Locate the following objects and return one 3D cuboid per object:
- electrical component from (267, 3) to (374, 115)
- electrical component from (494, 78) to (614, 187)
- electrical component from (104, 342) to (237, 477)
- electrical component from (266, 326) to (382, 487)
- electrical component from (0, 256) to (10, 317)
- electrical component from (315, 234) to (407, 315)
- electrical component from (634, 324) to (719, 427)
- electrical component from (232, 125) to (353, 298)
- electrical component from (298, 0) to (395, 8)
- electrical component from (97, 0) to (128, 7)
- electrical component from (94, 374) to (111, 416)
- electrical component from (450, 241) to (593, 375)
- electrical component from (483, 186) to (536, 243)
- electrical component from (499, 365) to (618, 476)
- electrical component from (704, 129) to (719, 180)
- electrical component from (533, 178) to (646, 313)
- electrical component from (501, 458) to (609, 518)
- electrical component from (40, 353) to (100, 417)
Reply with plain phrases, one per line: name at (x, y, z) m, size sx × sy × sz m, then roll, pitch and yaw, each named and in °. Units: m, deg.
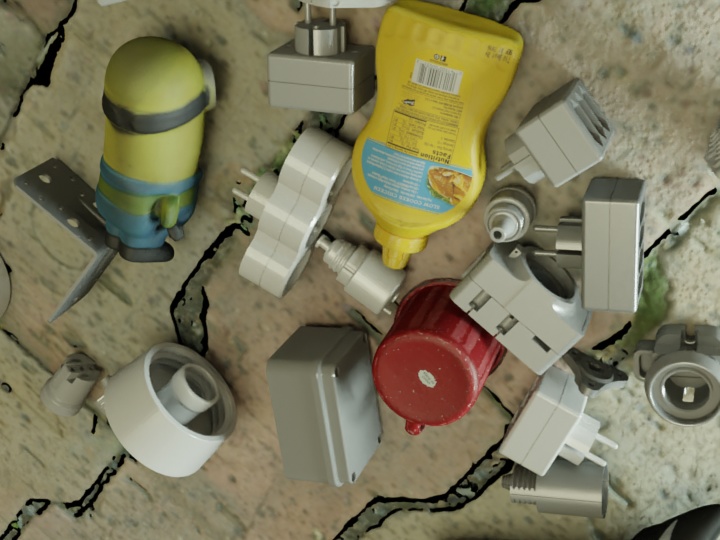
electrical component at (-0.028, -0.156, 0.764) m, size 0.066 × 0.047 × 0.076 m, roll 9°, pitch 117°, yaw 18°
electrical component at (0.124, -0.084, 0.729) m, size 0.077 × 0.065 × 0.047 m, roll -32°, pitch 99°, yaw 29°
electrical component at (-0.152, 0.111, 0.900) m, size 0.060 × 0.108 × 0.108 m, roll -41°, pitch 95°, yaw 24°
electrical component at (-0.027, 0.108, 0.866) m, size 0.057 × 0.078 × 0.113 m, roll 1°, pitch 113°, yaw 23°
electrical component at (-0.378, 0.015, 0.966) m, size 0.108 × 0.060 × 0.108 m, roll 8°, pitch 116°, yaw 18°
electrical component at (0.000, 0.000, 0.828) m, size 0.078 × 0.040 × 0.040 m, roll 36°, pitch 120°, yaw 3°
electrical component at (0.234, 0.075, 0.764) m, size 0.078 × 0.057 × 0.058 m, roll 1°, pitch 113°, yaw 20°
electrical component at (-0.063, -0.051, 0.822) m, size 0.074 × 0.052 × 0.138 m, roll 30°, pitch 120°, yaw 6°
electrical component at (-0.010, -0.209, 0.717) m, size 0.080 × 0.080 × 0.051 m, roll 12°, pitch 122°, yaw 15°
electrical component at (-0.167, -0.244, 0.776) m, size 0.056 × 0.050 × 0.089 m, roll -7°, pitch 110°, yaw 23°
electrical component at (-0.201, 0.126, 0.959) m, size 0.043 × 0.043 × 0.081 m, roll -38°, pitch 96°, yaw 30°
electrical component at (0.121, 0.021, 0.786) m, size 0.089 × 0.050 × 0.055 m, roll 41°, pitch 121°, yaw 0°
electrical component at (0.104, -0.036, 0.761) m, size 0.035 × 0.061 × 0.035 m, roll 8°, pitch 116°, yaw 17°
electrical component at (0.158, 0.123, 0.821) m, size 0.077 × 0.047 × 0.065 m, roll 29°, pitch 120°, yaw 7°
electrical component at (0.265, -0.057, 0.670) m, size 0.100 × 0.099 × 0.048 m, roll 38°, pitch 108°, yaw 1°
electrical component at (0.159, -0.019, 0.756) m, size 0.076 × 0.047 × 0.083 m, roll 4°, pitch 114°, yaw 19°
electrical component at (0.152, 0.170, 0.846) m, size 0.081 × 0.043 × 0.043 m, roll 1°, pitch 113°, yaw 20°
electrical component at (-0.262, 0.103, 0.975) m, size 0.040 × 0.040 × 0.046 m, roll 39°, pitch 115°, yaw 1°
